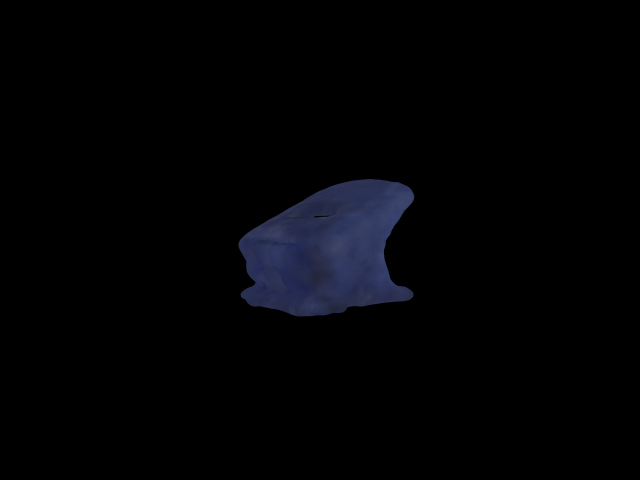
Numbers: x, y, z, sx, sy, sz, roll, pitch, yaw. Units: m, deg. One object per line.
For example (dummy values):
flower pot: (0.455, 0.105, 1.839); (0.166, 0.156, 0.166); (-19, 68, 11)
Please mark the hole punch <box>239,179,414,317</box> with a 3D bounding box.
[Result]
hole punch: (0.004, 0.001, 0.400); (0.101, 0.091, 0.108); (-2, 3, -40)
